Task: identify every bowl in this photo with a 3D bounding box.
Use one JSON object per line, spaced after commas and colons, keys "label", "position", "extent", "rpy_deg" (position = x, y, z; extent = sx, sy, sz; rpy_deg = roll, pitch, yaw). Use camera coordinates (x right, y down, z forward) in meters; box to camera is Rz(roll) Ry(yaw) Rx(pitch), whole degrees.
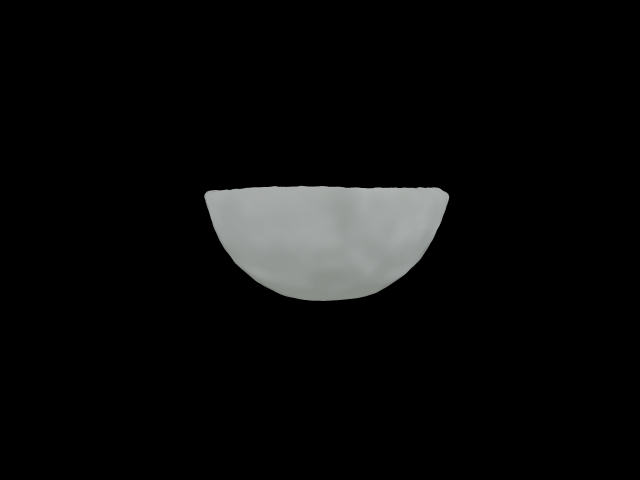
{"label": "bowl", "position": [0.004, 0.001, 0.400], "extent": [0.167, 0.075, 0.167], "rpy_deg": [0, 4, 0]}
